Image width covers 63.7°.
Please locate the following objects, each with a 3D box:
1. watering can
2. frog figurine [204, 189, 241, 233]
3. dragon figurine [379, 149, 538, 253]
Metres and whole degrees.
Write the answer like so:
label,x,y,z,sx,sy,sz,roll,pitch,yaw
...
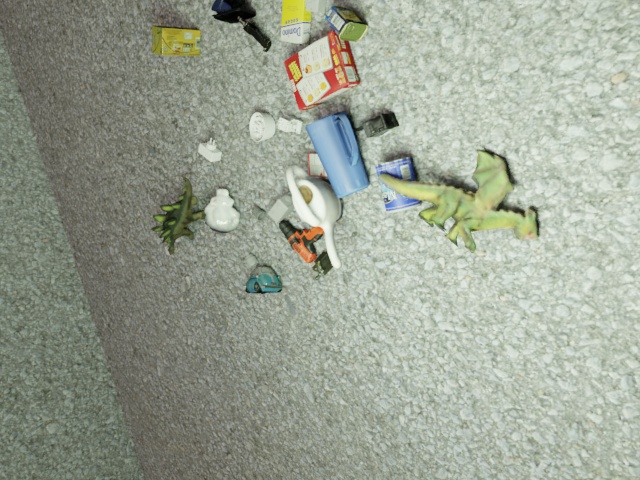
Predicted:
label,x,y,z,sx,sy,sz,roll,pitch,yaw
watering can,0.005,-0.080,1.581,0.103,0.225,0.350,-31,82,24
frog figurine,-0.368,-0.111,1.968,0.137,0.124,0.157,17,108,0
dragon figurine,0.371,-0.121,1.319,0.413,0.122,0.242,42,96,15
